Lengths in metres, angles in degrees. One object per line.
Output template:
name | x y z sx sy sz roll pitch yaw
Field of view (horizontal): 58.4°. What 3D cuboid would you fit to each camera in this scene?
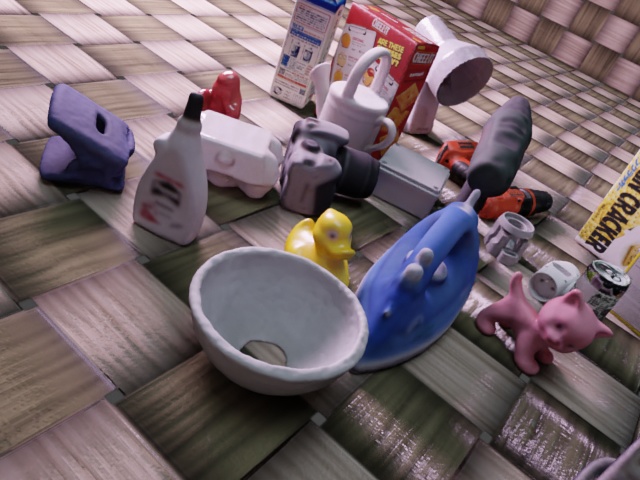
camera | 0.018 -0.105 0.817 0.137 0.101 0.143 15 34 -12

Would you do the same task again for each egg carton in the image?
egg carton | -0.124 -0.117 0.776 0.150 0.069 0.107 18 33 -8

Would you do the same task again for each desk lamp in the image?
desk lamp | 0.219 -0.319 1.139 0.118 0.213 0.202 -4 42 -35

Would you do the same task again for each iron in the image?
iron | 0.116 0.034 0.641 0.118 0.141 0.259 32 34 14

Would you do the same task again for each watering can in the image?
watering can | 0.051 -0.217 0.910 0.172 0.194 0.101 26 33 5

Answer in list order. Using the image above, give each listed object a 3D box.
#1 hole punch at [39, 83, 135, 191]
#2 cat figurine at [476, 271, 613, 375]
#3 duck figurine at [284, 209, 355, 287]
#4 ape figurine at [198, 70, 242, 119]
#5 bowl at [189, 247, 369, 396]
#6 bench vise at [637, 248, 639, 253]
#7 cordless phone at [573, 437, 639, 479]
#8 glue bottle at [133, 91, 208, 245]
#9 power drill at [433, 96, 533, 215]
hole punch | -0.270 -0.123 0.675 0.101 0.091 0.108 7 36 -23
cat figurine | 0.266 0.091 0.672 0.067 0.117 0.127 -13 47 -42
duck figurine | 0.006 0.002 0.670 0.078 0.086 0.104 -2 41 -33
ape figurine | -0.149 -0.218 0.883 0.076 0.092 0.077 -16 49 -44
bowl | -0.044 0.085 0.532 0.167 0.074 0.167 16 34 -11
bench vise | 0.573 0.058 0.814 0.207 0.219 0.122 26 33 5
cordless phone | 0.276 0.219 0.435 0.147 0.185 0.094 38 36 21
glue bottle | -0.150 -0.079 0.610 0.078 0.173 0.037 24 33 1
power drill | 0.235 -0.092 0.830 0.075 0.208 0.230 27 33 6
